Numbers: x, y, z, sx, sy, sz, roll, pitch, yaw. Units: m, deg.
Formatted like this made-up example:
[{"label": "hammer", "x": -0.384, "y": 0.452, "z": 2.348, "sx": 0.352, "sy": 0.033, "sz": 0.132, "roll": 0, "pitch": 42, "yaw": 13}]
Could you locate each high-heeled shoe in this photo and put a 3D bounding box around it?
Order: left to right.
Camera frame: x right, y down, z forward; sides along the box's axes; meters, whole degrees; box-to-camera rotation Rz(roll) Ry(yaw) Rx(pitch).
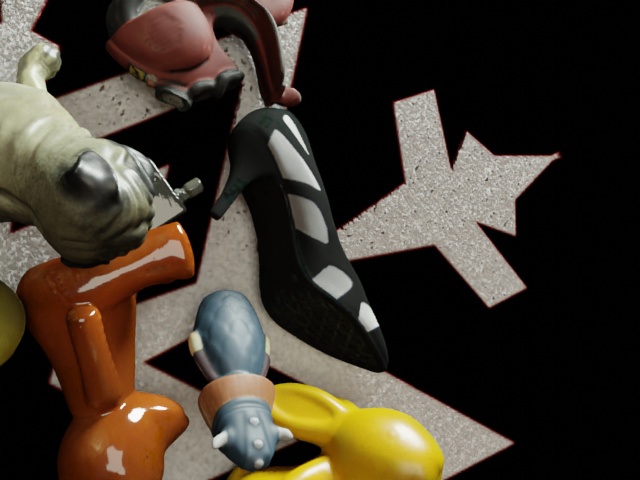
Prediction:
[{"label": "high-heeled shoe", "x": -0.001, "y": -0.001, "z": 0.494, "sx": 0.248, "sy": 0.086, "sz": 0.145, "roll": 49, "pitch": 46, "yaw": -21}]

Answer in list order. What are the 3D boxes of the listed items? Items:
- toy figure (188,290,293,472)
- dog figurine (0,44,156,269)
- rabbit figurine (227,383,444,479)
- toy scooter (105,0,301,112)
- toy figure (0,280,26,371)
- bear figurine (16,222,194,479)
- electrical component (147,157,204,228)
[{"label": "toy figure", "x": -0.063, "y": 0.107, "z": 0.413, "sx": 0.064, "sy": 0.057, "sz": 0.155, "roll": -14, "pitch": 46, "yaw": -6}, {"label": "dog figurine", "x": -0.207, "y": -0.030, "z": 0.356, "sx": 0.191, "sy": 0.172, "sz": 0.121, "roll": 51, "pitch": 32, "yaw": 20}, {"label": "rabbit figurine", "x": 0.014, "y": 0.189, "z": 0.418, "sx": 0.173, "sy": 0.162, "sz": 0.121, "roll": -41, "pitch": 135, "yaw": 13}, {"label": "toy scooter", "x": -0.087, "y": -0.167, "z": 0.483, "sx": 0.184, "sy": 0.075, "sz": 0.135, "roll": -29, "pitch": 95, "yaw": -25}, {"label": "toy figure", "x": -0.253, "y": 0.095, "z": 0.340, "sx": 0.082, "sy": 0.089, "sz": 0.180, "roll": 27, "pitch": 117, "yaw": -14}, {"label": "bear figurine", "x": -0.139, "y": 0.100, "z": 0.394, "sx": 0.132, "sy": 0.120, "sz": 0.195, "roll": -20, "pitch": 90, "yaw": -25}, {"label": "electrical component", "x": -0.151, "y": -0.038, "z": 0.464, "sx": 0.094, "sy": 0.021, "sz": 0.063, "roll": -35, "pitch": 92, "yaw": -21}]
